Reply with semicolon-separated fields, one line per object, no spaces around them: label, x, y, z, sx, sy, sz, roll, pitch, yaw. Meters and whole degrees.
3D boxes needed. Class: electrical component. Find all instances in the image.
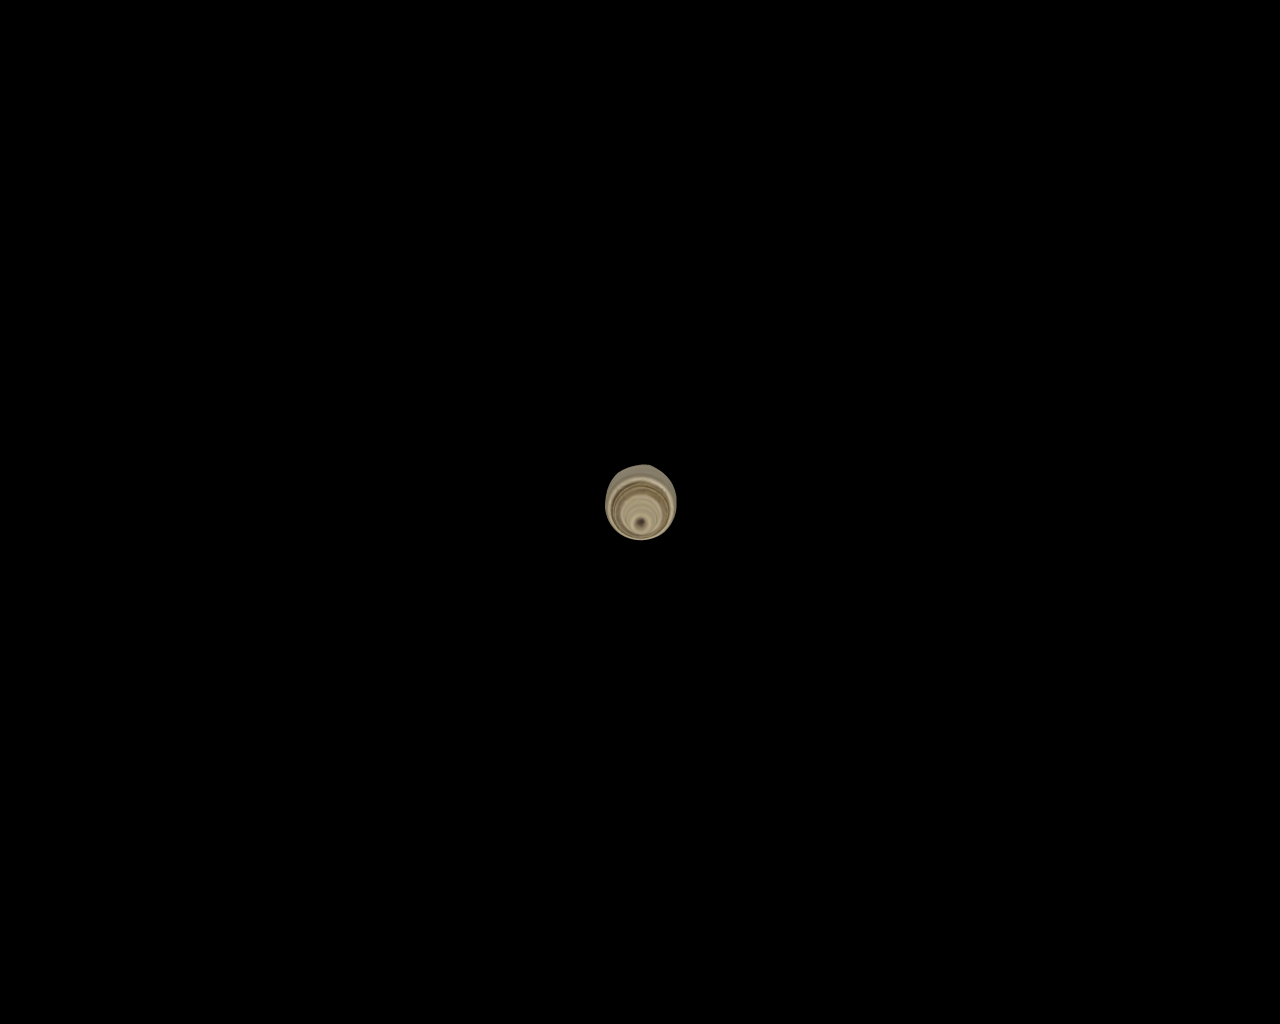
electrical component;0.001;-0.003;0.650;0.043;0.043;0.062;0;18;0
